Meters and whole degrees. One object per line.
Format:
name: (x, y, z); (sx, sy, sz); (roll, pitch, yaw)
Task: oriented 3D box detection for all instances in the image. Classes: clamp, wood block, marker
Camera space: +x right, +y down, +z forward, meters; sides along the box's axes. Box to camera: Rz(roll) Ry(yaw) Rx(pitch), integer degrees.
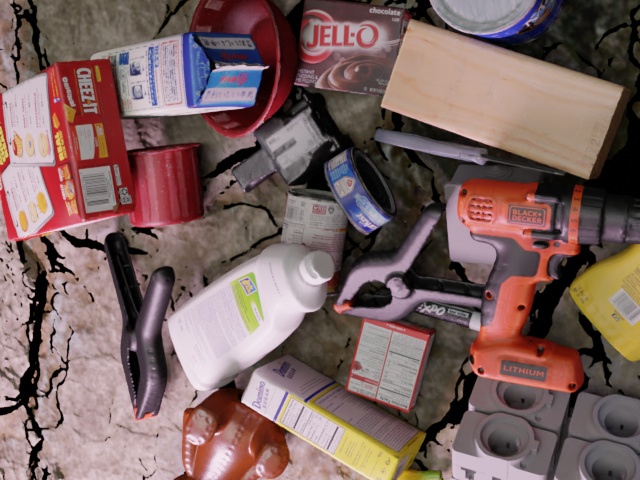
clamp: (-0.203, 0.098, 1.194); (0.165, 0.036, 0.210); (36, 128, 53)
wood block: (0.177, -0.133, 1.012); (0.206, 0.090, 0.090); (22, 102, 18)
marker: (0.113, 0.070, 1.096); (0.121, 0.020, 0.020); (15, 101, 19)
clamp: (0.093, 0.044, 1.061); (0.172, 0.039, 0.120); (-33, 98, 38)

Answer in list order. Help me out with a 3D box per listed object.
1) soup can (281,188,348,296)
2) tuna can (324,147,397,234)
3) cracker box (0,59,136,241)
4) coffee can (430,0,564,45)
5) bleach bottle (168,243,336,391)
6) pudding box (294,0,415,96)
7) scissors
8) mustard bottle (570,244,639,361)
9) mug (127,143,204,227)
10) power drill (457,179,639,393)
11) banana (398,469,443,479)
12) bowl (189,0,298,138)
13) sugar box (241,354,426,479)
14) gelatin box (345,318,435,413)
soup can: (-0.007, 0.001, 1.110); (0.069, 0.068, 0.102); (11, 99, 20)
tuna can: (0.042, -0.051, 1.076); (0.034, 0.086, 0.086); (-31, 84, 19)
cracker box: (-0.286, -0.093, 1.160); (0.214, 0.071, 0.164); (-9, 92, 54)
coffee can: (0.164, -0.235, 0.979); (0.103, 0.140, 0.103); (2, 96, 21)
bleach bottle: (-0.063, 0.073, 1.083); (0.251, 0.067, 0.102); (-32, 80, 49)
pudding box: (0.034, -0.196, 1.089); (0.114, 0.039, 0.090); (11, 99, 20)
scissors: (0.127, -0.083, 0.998); (0.202, 0.096, 0.016); (22, 102, 58)
mustard bottle: (0.332, 0.019, 0.984); (0.192, 0.058, 0.096); (-43, 82, 20)
mug: (-0.179, -0.060, 1.164); (0.117, 0.093, 0.081); (0, 101, 38)
power drill: (0.211, 0.040, 0.967); (0.185, 0.057, 0.188); (8, 106, 19)
banana: (0.060, 0.317, 1.133); (0.070, 0.037, 0.198); (27, 105, 18)
bowl: (-0.072, -0.188, 1.103); (0.162, 0.055, 0.162); (12, 105, 49)
sugar box: (0.015, 0.185, 1.107); (0.176, 0.093, 0.048); (26, 104, 18)
gelatin box: (0.073, 0.126, 1.112); (0.073, 0.030, 0.089); (17, 101, 17)
